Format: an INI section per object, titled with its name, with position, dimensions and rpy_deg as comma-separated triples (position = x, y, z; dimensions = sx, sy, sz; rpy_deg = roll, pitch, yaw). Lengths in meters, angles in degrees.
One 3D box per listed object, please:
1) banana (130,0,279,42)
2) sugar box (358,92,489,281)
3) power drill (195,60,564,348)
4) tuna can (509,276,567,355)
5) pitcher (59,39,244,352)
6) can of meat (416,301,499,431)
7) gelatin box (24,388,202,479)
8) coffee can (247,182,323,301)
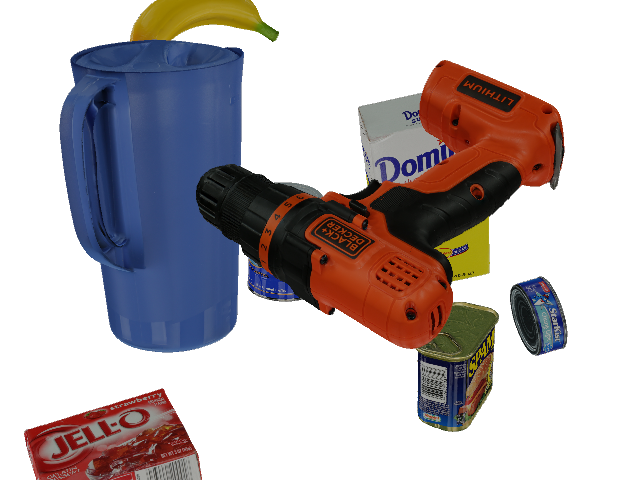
[banana]
position = -0.119, -0.212, 1.022
dimensions = 0.070, 0.037, 0.197
rpy_deg = 45, 38, 19
[sugar box]
position = 0.085, -0.036, 0.848
dimensions = 0.093, 0.048, 0.176
rpy_deg = -13, -42, -2
[power drill]
position = 0.041, -0.034, 0.645
dimensions = 0.185, 0.057, 0.187
rpy_deg = 32, 59, 32
[tuna can]
position = 0.246, 0.086, 1.210
dimensions = 0.033, 0.086, 0.086
rpy_deg = -15, 2, -7
[pitcher]
position = -0.131, -0.034, 0.857
dimensions = 0.149, 0.243, 0.145
rpy_deg = -6, 21, -15
[can of meat]
position = 0.129, 0.119, 1.012
dimensions = 0.058, 0.084, 0.101
rpy_deg = 11, 28, 25
[gelatin box]
position = -0.122, 0.127, 0.625
dimensions = 0.089, 0.030, 0.073
rpy_deg = -14, 27, -18
[coffee can]
position = -0.051, 0.001, 1.507
dimensions = 0.103, 0.140, 0.103
rpy_deg = 3, 24, -1
